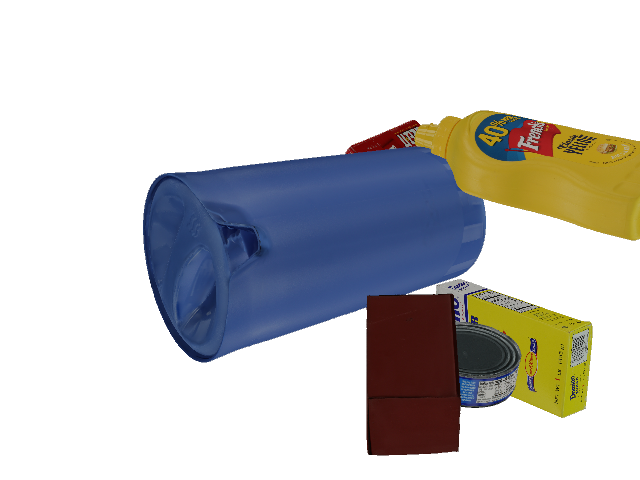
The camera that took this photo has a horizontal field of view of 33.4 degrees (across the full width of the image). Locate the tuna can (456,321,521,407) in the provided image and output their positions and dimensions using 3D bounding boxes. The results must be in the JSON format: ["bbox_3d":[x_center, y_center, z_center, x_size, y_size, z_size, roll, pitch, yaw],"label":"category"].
[{"bbox_3d":[0.125,0.105,0.904,0.086,0.034,0.086,3,26,-2],"label":"tuna can"}]

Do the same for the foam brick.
[{"bbox_3d":[0.052,0.075,0.603,0.051,0.053,0.078,0,44,3],"label":"foam brick"}]

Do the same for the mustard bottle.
[{"bbox_3d":[0.158,-0.057,0.791,0.192,0.058,0.096,17,36,29],"label":"mustard bottle"}]

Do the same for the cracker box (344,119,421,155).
[{"bbox_3d":[0.030,-0.038,1.261,0.214,0.072,0.163,-47,-9,34],"label":"cracker box"}]

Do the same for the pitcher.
[{"bbox_3d":[-0.005,0.000,0.802,0.242,0.145,0.149,-12,38,-31],"label":"pitcher"}]

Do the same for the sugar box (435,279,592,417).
[{"bbox_3d":[0.192,0.107,1.095,0.048,0.093,0.177,-12,20,-42],"label":"sugar box"}]
